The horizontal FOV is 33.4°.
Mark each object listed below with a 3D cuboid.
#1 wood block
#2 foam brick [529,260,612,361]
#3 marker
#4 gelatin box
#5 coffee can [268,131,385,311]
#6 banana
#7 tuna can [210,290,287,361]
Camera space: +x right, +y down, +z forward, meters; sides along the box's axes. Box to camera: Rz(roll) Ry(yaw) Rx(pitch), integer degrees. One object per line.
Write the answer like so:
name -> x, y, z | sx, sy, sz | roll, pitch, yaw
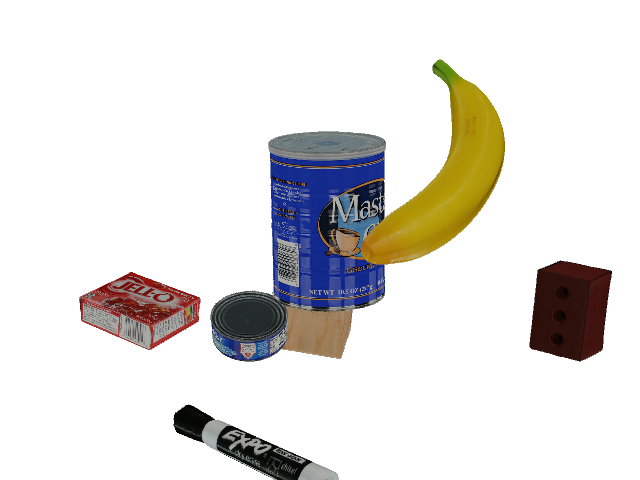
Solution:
wood block -> 0.001, 0.038, 1.402 | 0.090, 0.206, 0.090 | 9, 23, 6
foam brick -> 0.227, 0.063, 0.970 | 0.053, 0.078, 0.051 | 13, 18, 35
marker -> -0.041, 0.122, 0.622 | 0.121, 0.020, 0.020 | 16, 10, 37
gelatin box -> -0.171, 0.064, 1.008 | 0.089, 0.030, 0.073 | 19, 27, 28
coffee can -> 0.007, -0.019, 0.947 | 0.103, 0.140, 0.103 | -1, 15, 0
banana -> 0.085, -0.046, 0.721 | 0.070, 0.197, 0.037 | 16, -42, 9
tuna can -> -0.079, 0.095, 1.188 | 0.086, 0.034, 0.086 | 0, 36, 0
